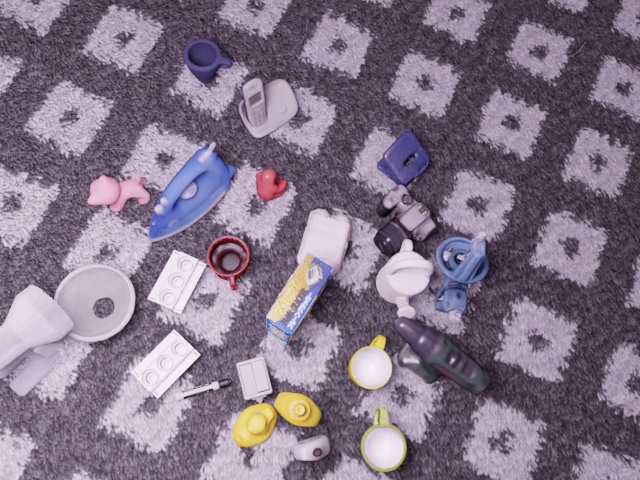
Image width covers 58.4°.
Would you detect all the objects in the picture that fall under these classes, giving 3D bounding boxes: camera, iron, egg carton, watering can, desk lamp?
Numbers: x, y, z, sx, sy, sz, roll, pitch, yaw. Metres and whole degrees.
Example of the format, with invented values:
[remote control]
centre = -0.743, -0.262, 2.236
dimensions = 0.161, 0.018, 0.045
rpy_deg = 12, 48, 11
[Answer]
[camera]
centre = 0.183, -0.040, 1.343
dimensions = 0.137, 0.101, 0.143
rpy_deg = -40, 81, -15
[iron]
centre = -0.306, -0.110, 1.290
dimensions = 0.118, 0.141, 0.258
rpy_deg = 37, 74, 5
[egg carton]
centre = 0.012, 0.005, 1.328
dimensions = 0.107, 0.069, 0.150
rpy_deg = 15, 73, -1
[watering can]
centre = 0.192, 0.084, 1.260
dimensions = 0.101, 0.194, 0.173
rpy_deg = -15, 76, -10
[desk lamp]
centre = -0.580, 0.203, 1.134
dimensions = 0.118, 0.213, 0.203
rpy_deg = 38, 74, 6

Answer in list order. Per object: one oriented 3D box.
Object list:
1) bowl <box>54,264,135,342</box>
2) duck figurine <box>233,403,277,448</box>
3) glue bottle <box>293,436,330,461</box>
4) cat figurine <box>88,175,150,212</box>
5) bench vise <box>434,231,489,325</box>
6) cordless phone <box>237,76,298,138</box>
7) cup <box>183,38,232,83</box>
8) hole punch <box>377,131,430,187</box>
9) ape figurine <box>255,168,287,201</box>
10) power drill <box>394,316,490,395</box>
[bowl]
centre = -0.478, 0.140, 1.236
dimensions = 0.167, 0.074, 0.167
rpy_deg = 2, 74, -5
[duck figurine]
centre = -0.136, 0.387, 1.195
dimensions = 0.105, 0.086, 0.077
rpy_deg = -39, 81, -15
[glue bottle]
centre = -0.013, 0.423, 1.152
dimensions = 0.078, 0.173, 0.037
rpy_deg = -13, 76, -9
[cat figurine]
centre = -0.457, -0.114, 1.288
dimensions = 0.128, 0.117, 0.067
rpy_deg = -21, 77, -11
[bench vise]
centre = 0.327, 0.075, 1.263
dimensions = 0.121, 0.219, 0.207
rpy_deg = -6, 75, -7
[cordless phone]
centre = -0.124, -0.336, 1.352
dimensions = 0.148, 0.185, 0.094
rpy_deg = -38, 81, -14
[cup]
centre = -0.272, -0.430, 1.410
dimensions = 0.118, 0.095, 0.092
rpy_deg = 12, 73, -2
[hole punch]
centre = 0.210, -0.195, 1.395
dimensions = 0.101, 0.091, 0.109
rpy_deg = 43, 75, 7
[ape figurine]
centre = -0.118, -0.137, 1.344
dimensions = 0.078, 0.092, 0.076
rpy_deg = 38, 74, 6
[power drill]
centre = 0.236, 0.247, 1.210
dimensions = 0.229, 0.208, 0.076
rpy_deg = 32, 73, 4
